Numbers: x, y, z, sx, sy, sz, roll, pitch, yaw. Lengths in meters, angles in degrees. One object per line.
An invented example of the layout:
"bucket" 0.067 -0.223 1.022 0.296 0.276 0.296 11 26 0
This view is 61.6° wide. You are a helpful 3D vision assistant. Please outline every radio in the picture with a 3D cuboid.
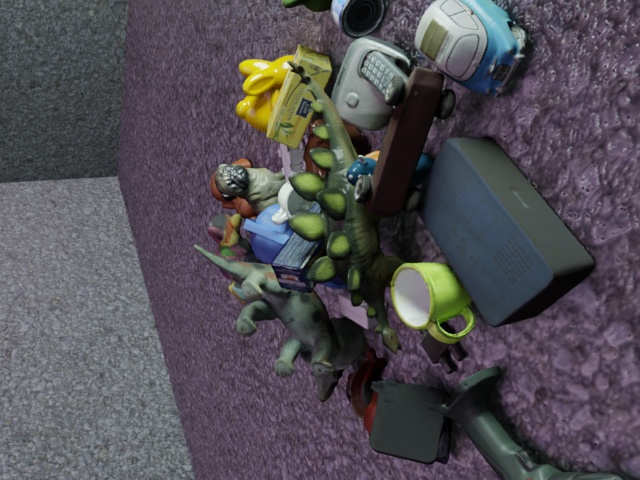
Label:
"radio" 0.218 -0.012 0.685 0.230 0.073 0.131 65 148 32

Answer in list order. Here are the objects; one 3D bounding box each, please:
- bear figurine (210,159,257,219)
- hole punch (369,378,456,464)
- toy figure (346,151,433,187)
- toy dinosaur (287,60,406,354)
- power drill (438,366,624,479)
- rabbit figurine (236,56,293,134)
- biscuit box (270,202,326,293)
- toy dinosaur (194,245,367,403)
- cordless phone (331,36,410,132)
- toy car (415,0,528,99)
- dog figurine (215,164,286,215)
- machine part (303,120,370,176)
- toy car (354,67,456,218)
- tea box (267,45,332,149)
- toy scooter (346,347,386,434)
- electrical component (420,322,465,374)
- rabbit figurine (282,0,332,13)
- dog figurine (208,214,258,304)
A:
"bear figurine" -0.191 -0.121 1.387 0.196 0.132 0.120 28 124 35
"hole punch" 0.149 0.287 0.845 0.142 0.092 0.116 2 65 31
"toy figure" 0.098 -0.100 0.792 0.058 0.154 0.064 -21 79 59
"toy dinosaur" 0.049 -0.048 0.841 0.105 0.198 0.471 -18 85 46
"power drill" 0.255 0.269 0.689 0.207 0.086 0.231 55 144 29
"rabbit figurine" -0.094 -0.319 1.125 0.173 0.162 0.122 -43 44 36
"biscuit box" -0.002 -0.003 0.907 0.063 0.203 0.059 7 134 31
"toy dinosaur" -0.052 0.129 1.000 0.131 0.192 0.404 -29 100 27
"cordless phone" 0.104 -0.212 0.836 0.184 0.089 0.146 57 143 31
"toy car" 0.174 -0.249 0.676 0.162 0.103 0.109 64 147 34
"dog figurine" -0.142 -0.089 1.198 0.121 0.190 0.172 11 108 60
"machine part" 0.027 -0.144 1.017 0.180 0.056 0.179 27 121 56
"toy car" 0.109 -0.125 0.711 0.053 0.089 0.202 -104 27 -65
"tea box" -0.042 -0.274 1.035 0.098 0.068 0.169 -92 25 -55
"toy scooter" 0.103 0.275 0.964 0.184 0.075 0.135 -134 47 -54
"electrical component" 0.186 0.157 0.834 0.094 0.021 0.063 60 144 37
"rabbit figurine" 0.002 -0.443 0.919 0.170 0.159 0.121 137 112 -74
"dog figurine" -0.211 0.036 1.363 0.192 0.108 0.219 53 163 37
